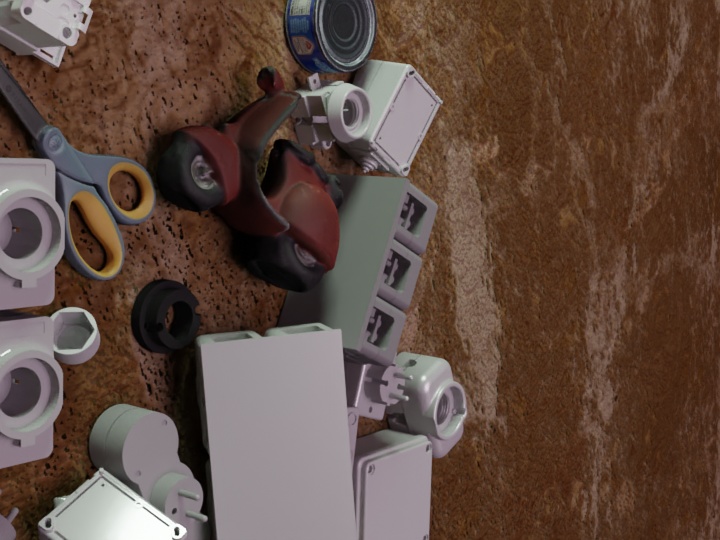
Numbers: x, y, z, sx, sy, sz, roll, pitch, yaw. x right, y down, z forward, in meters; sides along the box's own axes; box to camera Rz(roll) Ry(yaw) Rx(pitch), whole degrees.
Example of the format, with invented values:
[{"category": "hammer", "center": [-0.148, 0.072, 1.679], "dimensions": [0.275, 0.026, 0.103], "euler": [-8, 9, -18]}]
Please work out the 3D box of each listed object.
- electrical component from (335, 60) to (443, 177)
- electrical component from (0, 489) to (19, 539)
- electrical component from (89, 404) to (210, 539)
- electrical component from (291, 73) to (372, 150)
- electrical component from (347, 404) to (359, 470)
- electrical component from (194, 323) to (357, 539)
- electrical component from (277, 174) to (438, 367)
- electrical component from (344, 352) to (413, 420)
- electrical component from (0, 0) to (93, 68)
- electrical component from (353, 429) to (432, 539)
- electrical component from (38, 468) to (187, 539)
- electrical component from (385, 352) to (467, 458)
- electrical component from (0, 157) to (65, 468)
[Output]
[{"category": "electrical component", "center": [0.017, -0.129, 0.950], "dimensions": [0.062, 0.061, 0.096], "euler": [39, 74, -48]}, {"category": "electrical component", "center": [-0.242, 0.173, 0.671], "dimensions": [0.077, 0.043, 0.079], "euler": [61, 38, -29]}, {"category": "electrical component", "center": [-0.139, 0.164, 0.778], "dimensions": [0.052, 0.074, 0.138], "euler": [-38, 124, -43]}, {"category": "electrical component", "center": [-0.024, -0.131, 0.895], "dimensions": [0.048, 0.055, 0.066], "euler": [-41, 126, -41]}, {"category": "electrical component", "center": [-0.048, 0.154, 0.910], "dimensions": [0.100, 0.048, 0.099], "euler": [5, 92, -48]}, {"category": "electrical component", "center": [-0.066, 0.140, 0.829], "dimensions": [0.105, 0.060, 0.186], "euler": [-5, 95, -15]}, {"category": "electrical component", "center": [0.000, 0.000, 0.919], "dimensions": [0.062, 0.089, 0.150], "euler": [32, 70, -50]}, {"category": "electrical component", "center": [0.014, 0.100, 0.963], "dimensions": [0.047, 0.077, 0.065], "euler": [22, 78, -51]}, {"category": "electrical component", "center": [-0.202, -0.160, 0.655], "dimensions": [0.081, 0.064, 0.042], "euler": [28, 74, -50]}, {"category": "electrical component", "center": [0.014, 0.212, 0.998], "dimensions": [0.109, 0.056, 0.108], "euler": [-7, 101, -52]}, {"category": "electrical component", "center": [-0.173, 0.188, 0.734], "dimensions": [0.062, 0.096, 0.061], "euler": [-42, 155, -41]}, {"category": "electrical component", "center": [0.064, 0.132, 1.047], "dimensions": [0.054, 0.059, 0.095], "euler": [-39, 125, -42]}, {"category": "electrical component", "center": [-0.238, 0.026, 0.639], "dimensions": [0.105, 0.060, 0.186], "euler": [-6, 100, -52]}]
